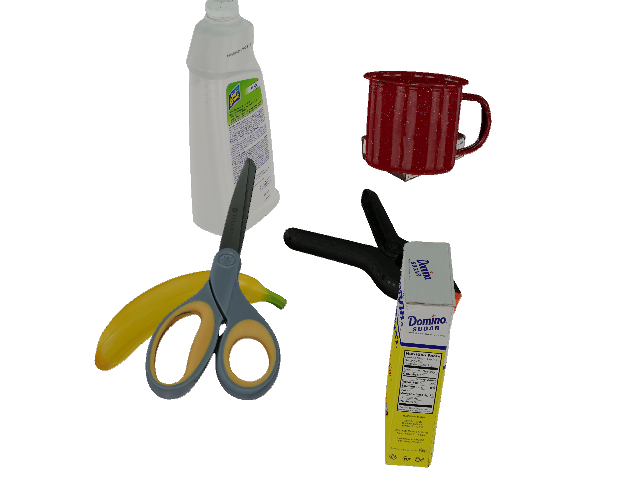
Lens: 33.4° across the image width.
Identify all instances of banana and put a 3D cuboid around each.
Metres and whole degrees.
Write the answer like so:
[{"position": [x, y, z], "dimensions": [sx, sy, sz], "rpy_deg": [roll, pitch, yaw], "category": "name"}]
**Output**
[{"position": [-0.134, 0.068, 0.984], "dimensions": [0.198, 0.069, 0.037], "rpy_deg": [-19, 25, 14], "category": "banana"}]

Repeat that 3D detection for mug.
[{"position": [0.095, -0.105, 0.956], "dimensions": [0.117, 0.081, 0.093], "rpy_deg": [2, 15, -6], "category": "mug"}]

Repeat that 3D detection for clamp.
[{"position": [0.070, 0.021, 1.249], "dimensions": [0.164, 0.036, 0.210], "rpy_deg": [-22, 51, -39], "category": "clamp"}]

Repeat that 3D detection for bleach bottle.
[{"position": [-0.089, -0.131, 1.072], "dimensions": [0.068, 0.251, 0.102], "rpy_deg": [20, 40, 24], "category": "bleach bottle"}]

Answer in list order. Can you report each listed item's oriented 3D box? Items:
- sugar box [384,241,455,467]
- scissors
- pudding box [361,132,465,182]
[{"position": [0.082, 0.097, 0.906], "dimensions": [0.048, 0.176, 0.093], "rpy_deg": [2, 32, 2], "category": "sugar box"}, {"position": [-0.050, 0.029, 0.734], "dimensions": [0.096, 0.201, 0.016], "rpy_deg": [21, -34, 11], "category": "scissors"}, {"position": [0.125, -0.127, 1.442], "dimensions": [0.113, 0.039, 0.090], "rpy_deg": [-26, 39, -30], "category": "pudding box"}]
